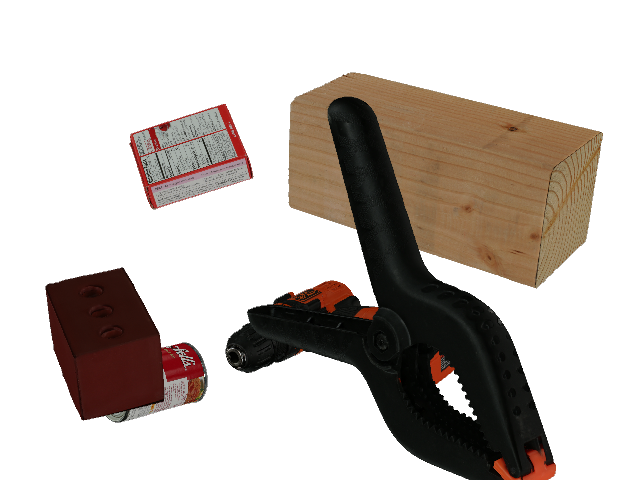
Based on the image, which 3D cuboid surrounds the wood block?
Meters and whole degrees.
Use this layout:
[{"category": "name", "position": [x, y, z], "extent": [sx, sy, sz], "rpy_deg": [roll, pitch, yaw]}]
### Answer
[{"category": "wood block", "position": [0.085, -0.051, 0.779], "extent": [0.206, 0.090, 0.090], "rpy_deg": [19, 32, 30]}]

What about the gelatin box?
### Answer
[{"category": "gelatin box", "position": [-0.109, -0.070, 0.891], "extent": [0.089, 0.030, 0.073], "rpy_deg": [-19, 47, -6]}]

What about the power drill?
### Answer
[{"category": "power drill", "position": [0.029, 0.089, 0.990], "extent": [0.188, 0.057, 0.184], "rpy_deg": [9, 21, 31]}]

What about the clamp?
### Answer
[{"category": "clamp", "position": [0.043, 0.037, 0.543], "extent": [0.036, 0.165, 0.210], "rpy_deg": [-13, 42, -38]}]

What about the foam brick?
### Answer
[{"category": "foam brick", "position": [-0.133, 0.063, 0.656], "extent": [0.052, 0.051, 0.078], "rpy_deg": [-13, 36, -23]}]

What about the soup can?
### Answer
[{"category": "soup can", "position": [-0.183, 0.153, 1.150], "extent": [0.102, 0.068, 0.069], "rpy_deg": [-10, 6, -41]}]
